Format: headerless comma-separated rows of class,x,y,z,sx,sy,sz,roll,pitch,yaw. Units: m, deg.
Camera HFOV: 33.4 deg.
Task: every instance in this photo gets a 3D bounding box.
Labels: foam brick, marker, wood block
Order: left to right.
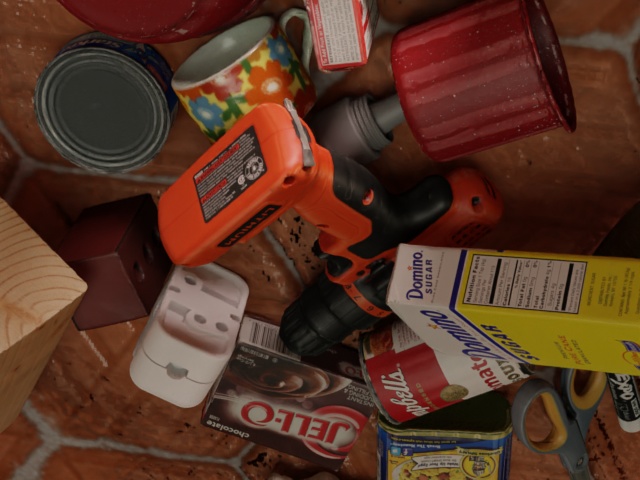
wood block,-0.239,0.072,0.699,0.091,0.090,0.206,45,139,5
foam brick,-0.136,0.014,0.705,0.051,0.078,0.053,-11,120,15
marker,0.204,0.092,0.726,0.020,0.020,0.121,-14,135,15

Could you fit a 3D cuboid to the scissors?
scissors,0.193,0.139,0.769,0.096,0.016,0.201,-51,136,-6

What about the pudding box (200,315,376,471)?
pudding box,-0.019,0.112,0.774,0.113,0.039,0.090,21,123,-6

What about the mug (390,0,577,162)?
mug,0.097,-0.089,0.613,0.082,0.093,0.117,-16,155,22

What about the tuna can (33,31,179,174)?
tuna can,-0.132,-0.086,0.667,0.086,0.033,0.086,3,122,5

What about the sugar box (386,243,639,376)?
sugar box,0.136,0.042,0.610,0.176,0.048,0.093,0,156,29

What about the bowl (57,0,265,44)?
bowl,-0.101,-0.164,0.582,0.162,0.055,0.162,7,135,7

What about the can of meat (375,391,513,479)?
can of meat,0.090,0.156,0.779,0.102,0.057,0.084,1,120,6

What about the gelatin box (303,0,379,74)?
gelatin box,0.009,-0.147,0.587,0.030,0.073,0.089,-4,122,11

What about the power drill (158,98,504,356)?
power drill,-0.004,0.001,0.649,0.185,0.057,0.187,-41,142,26

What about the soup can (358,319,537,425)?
soup can,0.086,0.077,0.722,0.102,0.068,0.068,-23,116,19

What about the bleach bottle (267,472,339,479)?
bleach bottle,0.074,0.240,0.831,0.250,0.068,0.103,26,121,-7
